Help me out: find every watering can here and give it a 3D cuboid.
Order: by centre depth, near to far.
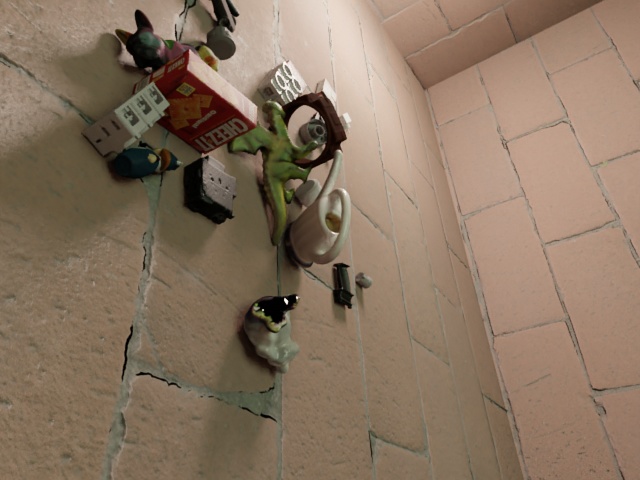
[{"bbox_3d":[0.004,-0.070,1.383,0.103,0.221,0.356,28,43,-29],"label":"watering can"}]

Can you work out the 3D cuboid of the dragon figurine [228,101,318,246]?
[{"bbox_3d":[-0.144,-0.210,1.377,0.241,0.120,0.419,30,56,-24],"label":"dragon figurine"}]

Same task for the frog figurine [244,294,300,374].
[{"bbox_3d":[-0.103,0.206,1.121,0.140,0.123,0.156,-86,-179,-57],"label":"frog figurine"}]
